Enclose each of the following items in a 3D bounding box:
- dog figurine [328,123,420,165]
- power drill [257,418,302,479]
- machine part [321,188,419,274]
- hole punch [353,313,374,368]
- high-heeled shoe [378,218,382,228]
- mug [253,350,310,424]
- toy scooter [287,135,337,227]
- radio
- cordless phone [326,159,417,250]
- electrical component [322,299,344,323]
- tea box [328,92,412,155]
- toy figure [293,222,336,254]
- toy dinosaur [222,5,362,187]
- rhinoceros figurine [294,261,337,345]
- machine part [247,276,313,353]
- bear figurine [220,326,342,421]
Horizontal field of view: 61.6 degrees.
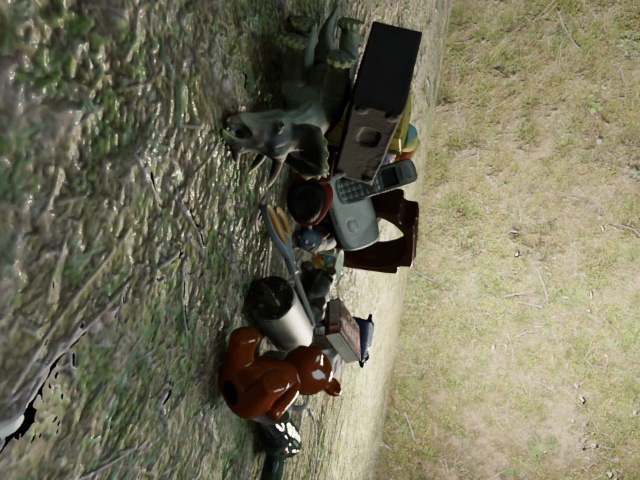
[{"bbox_3d":[0.096,-0.197,1.098,0.191,0.109,0.219,-49,151,11],"label":"dog figurine"},{"bbox_3d":[-0.096,0.420,0.979,0.231,0.086,0.207,67,29,-68],"label":"power drill"},{"bbox_3d":[0.110,-0.024,1.159,0.200,0.202,0.087,81,22,-48],"label":"machine part"},{"bbox_3d":[0.073,0.250,1.384,0.092,0.116,0.142,26,75,-65],"label":"hole punch"},{"bbox_3d":[0.137,-0.075,1.456,0.145,0.086,0.248,63,43,-72],"label":"high-heeled shoe"},{"bbox_3d":[-0.069,0.240,0.897,0.080,0.110,0.107,83,11,-46],"label":"mug"},{"bbox_3d":[-0.006,-0.114,0.940,0.135,0.075,0.183,-11,109,-80],"label":"toy scooter"},{"bbox_3d":[0.077,-0.185,0.781,0.229,0.073,0.131,103,2,-67],"label":"radio"},{"bbox_3d":[0.103,-0.069,1.017,0.089,0.184,0.146,-25,98,-81],"label":"cordless phone"},{"bbox_3d":[0.019,0.205,1.277,0.075,0.048,0.119,-17,115,-71],"label":"electrical component"},{"bbox_3d":[0.073,-0.218,0.964,0.068,0.170,0.098,58,43,-67],"label":"tea box"},{"bbox_3d":[-0.003,-0.005,1.044,0.154,0.058,0.064,-21,117,-71],"label":"toy figure"},{"bbox_3d":[-0.006,-0.221,0.807,0.405,0.131,0.192,-65,171,-54],"label":"toy dinosaur"},{"bbox_3d":[-0.023,0.132,1.056,0.112,0.073,0.190,96,12,-54],"label":"rhinoceros figurine"},{"bbox_3d":[-0.063,0.127,0.888,0.243,0.079,0.079,70,34,-59],"label":"machine part"},{"bbox_3d":[-0.046,0.194,0.806,0.196,0.120,0.131,-7,137,-38],"label":"bear figurine"}]
